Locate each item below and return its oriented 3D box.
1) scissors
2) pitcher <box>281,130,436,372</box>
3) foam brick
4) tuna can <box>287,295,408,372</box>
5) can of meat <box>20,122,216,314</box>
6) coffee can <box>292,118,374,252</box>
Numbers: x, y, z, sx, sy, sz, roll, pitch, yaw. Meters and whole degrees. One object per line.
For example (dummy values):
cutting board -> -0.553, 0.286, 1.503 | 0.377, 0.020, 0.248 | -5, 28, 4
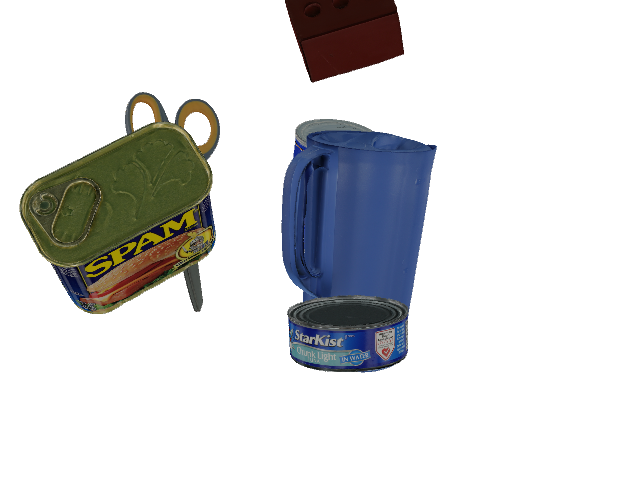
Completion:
scissors -> -0.112, -0.045, 0.963 | 0.096, 0.202, 0.016 | -23, -3, -28
pitcher -> 0.034, 0.009, 1.108 | 0.149, 0.243, 0.145 | 5, 13, 1
foam brick -> 0.018, -0.164, 0.808 | 0.078, 0.053, 0.051 | -18, -33, 0
tuna can -> 0.020, 0.065, 0.755 | 0.086, 0.034, 0.086 | -2, 11, 0
can of meat -> -0.110, -0.009, 0.610 | 0.102, 0.057, 0.084 | -29, -20, -13
coffee can -> 0.013, -0.065, 1.308 | 0.102, 0.140, 0.103 | 6, 28, -3
